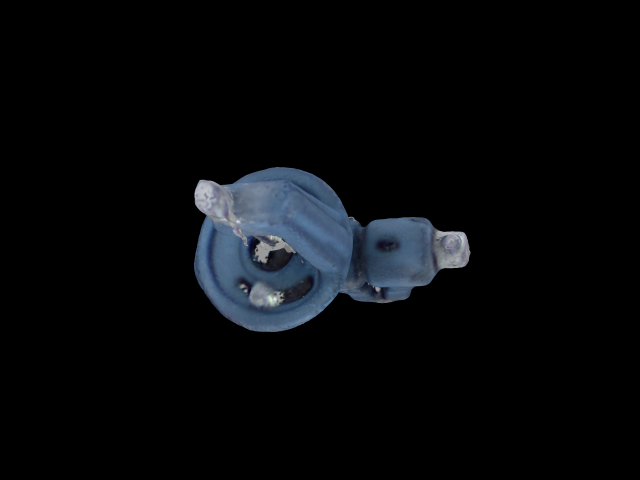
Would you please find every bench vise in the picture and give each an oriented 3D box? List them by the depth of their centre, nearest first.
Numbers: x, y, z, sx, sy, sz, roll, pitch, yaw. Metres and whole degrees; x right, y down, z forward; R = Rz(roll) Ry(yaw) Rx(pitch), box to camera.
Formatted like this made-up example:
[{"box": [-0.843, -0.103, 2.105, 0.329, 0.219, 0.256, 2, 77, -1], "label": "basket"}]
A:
[{"box": [0.000, -0.010, 0.403, 0.207, 0.220, 0.121, -18, 77, -4], "label": "bench vise"}]
